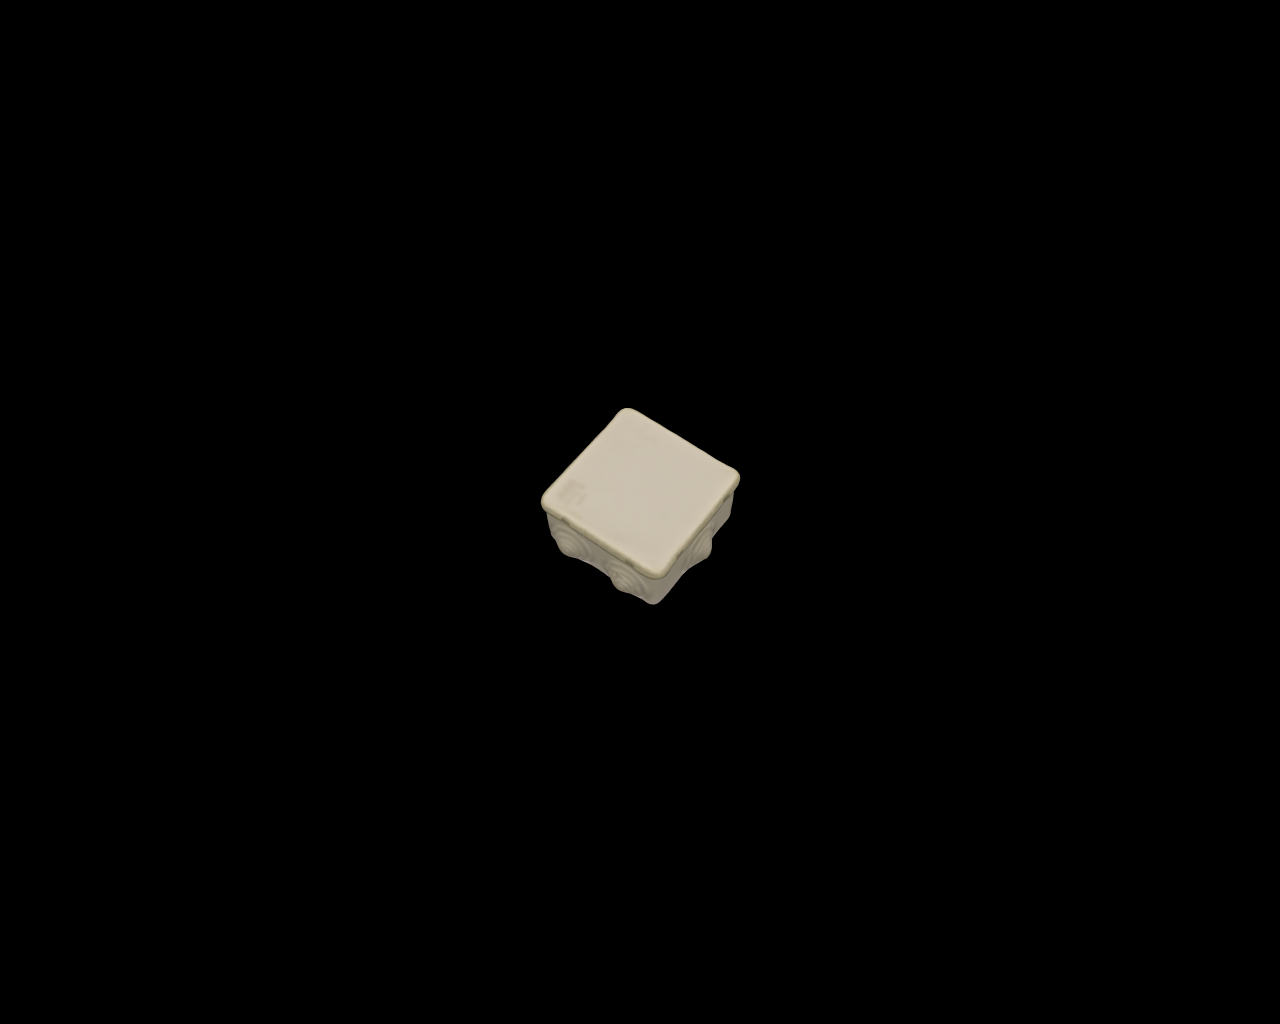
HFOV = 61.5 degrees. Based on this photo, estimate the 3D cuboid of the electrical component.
[{"bbox_3d":[0.001,-0.003,0.650,0.100,0.100,0.048,32,-26,18],"label":"electrical component"}]
